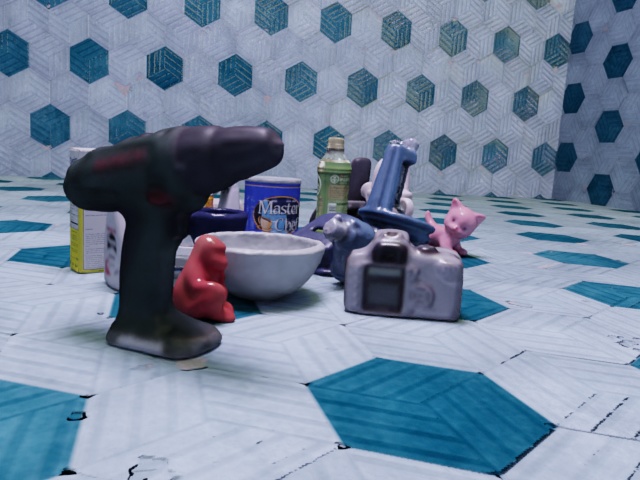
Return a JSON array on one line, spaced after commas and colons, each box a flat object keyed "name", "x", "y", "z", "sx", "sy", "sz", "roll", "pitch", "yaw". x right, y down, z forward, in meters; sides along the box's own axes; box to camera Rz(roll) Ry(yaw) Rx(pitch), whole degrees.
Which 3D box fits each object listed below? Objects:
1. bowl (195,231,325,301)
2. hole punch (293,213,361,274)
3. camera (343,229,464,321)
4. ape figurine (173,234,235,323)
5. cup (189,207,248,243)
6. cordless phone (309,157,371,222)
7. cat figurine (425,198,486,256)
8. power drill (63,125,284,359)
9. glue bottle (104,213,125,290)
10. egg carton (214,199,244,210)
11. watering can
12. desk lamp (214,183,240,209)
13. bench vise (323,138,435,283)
[{"name": "bowl", "x": -0.079, "y": 0.036, "z": 0.742, "sx": 0.167, "sy": 0.075, "sz": 0.167, "roll": 3, "pitch": 9, "yaw": 0}, {"name": "hole punch", "x": 0.009, "y": 0.003, "z": 0.937, "sx": 0.101, "sy": 0.091, "sz": 0.108, "roll": -5, "pitch": 12, "yaw": -43}, {"name": "camera", "x": 0.106, "y": 0.035, "z": 0.736, "sx": 0.143, "sy": 0.101, "sz": 0.137, "roll": 4, "pitch": 9, "yaw": 6}, {"name": "ape figurine", "x": -0.125, "y": 0.040, "z": 0.640, "sx": 0.076, "sy": 0.092, "sz": 0.078, "roll": 5, "pitch": 9, "yaw": 11}, {"name": "cup", "x": -0.167, "y": 0.002, "z": 0.862, "sx": 0.118, "sy": 0.095, "sz": 0.091, "roll": -4, "pitch": 12, "yaw": -40}, {"name": "cordless phone", "x": 0.055, "y": -0.101, "z": 1.323, "sx": 0.148, "sy": 0.185, "sz": 0.093, "roll": -2, "pitch": 10, "yaw": -31}, {"name": "cat figurine", "x": 0.262, "y": -0.027, "z": 1.152, "sx": 0.127, "sy": 0.118, "sz": 0.067, "roll": 12, "pitch": 12, "yaw": 42}, {"name": "power drill", "x": -0.139, "y": -0.004, "z": 0.533, "sx": 0.229, "sy": 0.208, "sz": 0.076, "roll": 7, "pitch": 10, "yaw": 23}, {"name": "glue bottle", "x": -0.251, "y": -0.024, "z": 0.736, "sx": 0.037, "sy": 0.173, "sz": 0.077, "roll": -5, "pitch": 12, "yaw": -42}, {"name": "egg carton", "x": -0.223, "y": -0.054, "z": 1.291, "sx": 0.107, "sy": 0.069, "sz": 0.150, "roll": 3, "pitch": 9, "yaw": -3}, {"name": "watering can", "x": 0.145, "y": -0.088, "z": 1.246, "sx": 0.172, "sy": 0.194, "sz": 0.101, "roll": 11, "pitch": 11, "yaw": 40}, {"name": "desk lamp", "x": -0.178, "y": -0.105, "z": 1.166, "sx": 0.204, "sy": 0.213, "sz": 0.117, "roll": -1, "pitch": 10, "yaw": -28}, {"name": "bench vise", "x": 0.100, "y": -0.042, "z": 0.846, "sx": 0.121, "sy": 0.220, "sz": 0.208, "roll": 8, "pitch": 10, "yaw": 28}]
